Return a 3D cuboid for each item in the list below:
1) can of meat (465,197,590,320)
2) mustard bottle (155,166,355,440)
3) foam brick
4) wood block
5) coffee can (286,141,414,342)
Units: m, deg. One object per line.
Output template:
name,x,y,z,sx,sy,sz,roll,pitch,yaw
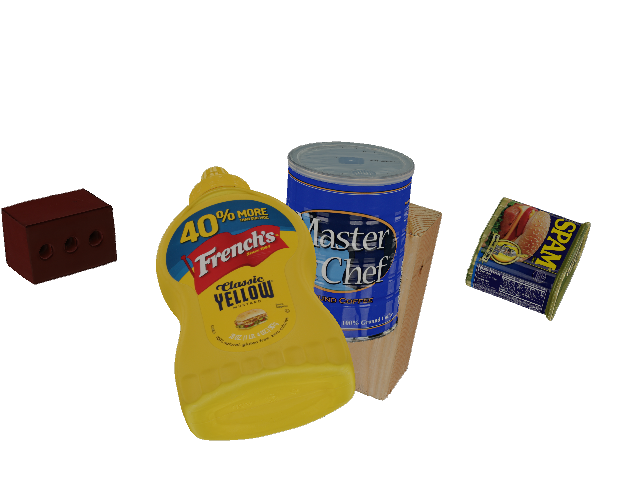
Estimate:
can of meat,0.190,0.014,0.976,0.084,0.057,0.102,21,47,18
mustard bottle,-0.047,0.024,0.636,0.096,0.192,0.058,-15,-44,-4
foam brick,-0.217,-0.005,0.885,0.078,0.053,0.051,-18,31,-33
wood block,0.065,0.062,1.212,0.090,0.206,0.090,18,24,17
coffee can,0.020,-0.001,0.882,0.103,0.140,0.103,4,20,-2
